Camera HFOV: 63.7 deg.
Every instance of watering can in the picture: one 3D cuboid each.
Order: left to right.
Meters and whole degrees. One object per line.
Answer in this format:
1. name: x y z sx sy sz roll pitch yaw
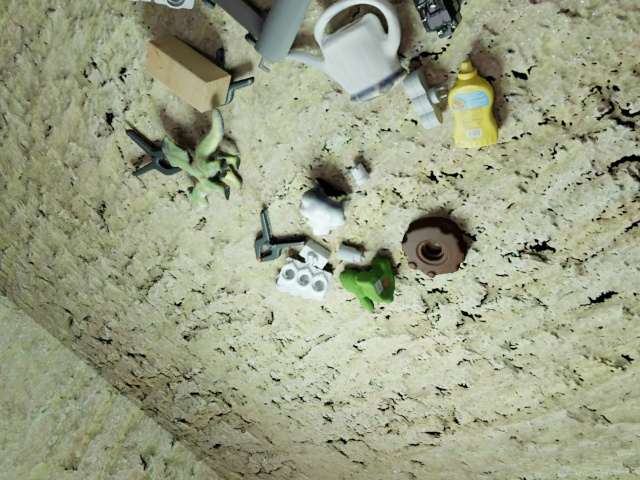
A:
1. watering can: 0.055 -0.412 1.174 0.345 0.106 0.222 -13 117 47

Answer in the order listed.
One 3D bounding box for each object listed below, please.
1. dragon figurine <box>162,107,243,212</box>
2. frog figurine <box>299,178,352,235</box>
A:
1. dragon figurine: -0.351 -0.229 1.464 0.243 0.125 0.400 16 138 15
2. frog figurine: 0.004 -0.072 1.433 0.137 0.125 0.156 18 120 -12
